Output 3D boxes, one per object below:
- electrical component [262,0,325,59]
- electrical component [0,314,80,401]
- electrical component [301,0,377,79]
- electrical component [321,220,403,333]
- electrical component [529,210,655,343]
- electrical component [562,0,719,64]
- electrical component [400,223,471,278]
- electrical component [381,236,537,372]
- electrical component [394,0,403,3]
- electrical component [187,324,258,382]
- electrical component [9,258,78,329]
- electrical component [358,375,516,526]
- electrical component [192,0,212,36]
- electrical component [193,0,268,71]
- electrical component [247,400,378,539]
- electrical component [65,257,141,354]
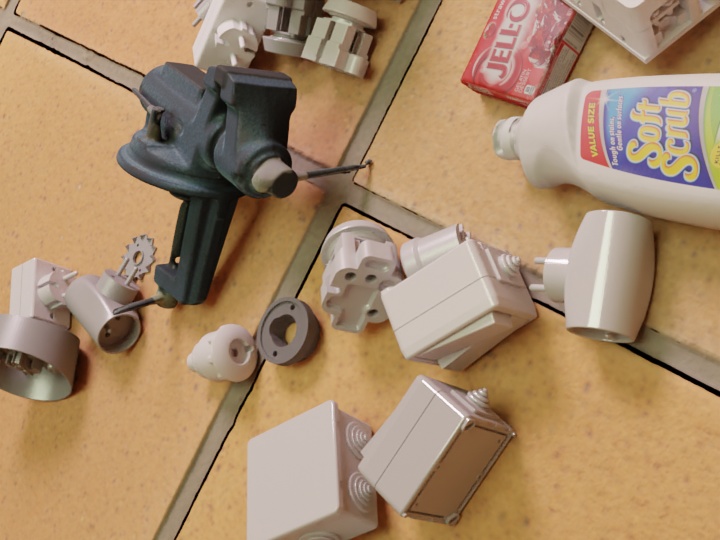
[{"bbox_3d":[-0.059,-0.217,0.946,0.048,0.066,0.055,15,104,18],"label":"electrical component"},{"bbox_3d":[-0.319,0.082,1.030,0.099,0.099,0.064,-6,64,39],"label":"electrical component"},{"bbox_3d":[-0.014,-0.197,0.909,0.066,0.048,0.055,26,99,43],"label":"electrical component"},{"bbox_3d":[0.000,0.000,0.809,0.057,0.058,0.078,-96,24,-47],"label":"electrical component"},{"bbox_3d":[0.146,0.004,0.699,0.079,0.043,0.077,2,76,41],"label":"electrical component"},{"bbox_3d":[0.172,-0.238,0.736,0.105,0.060,0.186,-38,51,0],"label":"electrical component"},{"bbox_3d":[0.059,-0.010,0.782,0.046,0.040,0.040,-24,60,26],"label":"electrical component"},{"bbox_3d":[0.074,0.024,0.738,0.096,0.062,0.061,-33,63,27],"label":"electrical component"},{"bbox_3d":[0.025,-0.285,0.905,0.099,0.048,0.099,-50,49,14],"label":"electrical component"},{"bbox_3d":[-0.120,0.073,0.899,0.062,0.048,0.048,-16,64,43],"label":"electrical component"},{"bbox_3d":[-0.307,0.023,1.072,0.077,0.047,0.065,-21,61,33],"label":"electrical component"},{"bbox_3d":[0.053,0.114,0.725,0.061,0.062,0.096,40,101,41],"label":"electrical component"},{"bbox_3d":[-0.133,-0.254,1.028,0.077,0.047,0.065,-42,52,21],"label":"electrical component"},{"bbox_3d":[-0.112,-0.209,0.968,0.083,0.047,0.075,-59,28,30],"label":"electrical component"},{"bbox_3d":[-0.035,0.155,0.783,0.100,0.048,0.099,-29,46,30],"label":"electrical component"},{"bbox_3d":[-0.233,0.026,1.011,0.077,0.044,0.079,39,100,42],"label":"electrical component"}]
